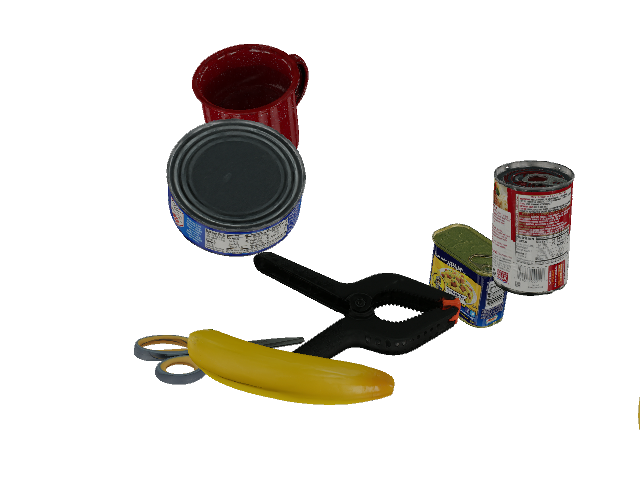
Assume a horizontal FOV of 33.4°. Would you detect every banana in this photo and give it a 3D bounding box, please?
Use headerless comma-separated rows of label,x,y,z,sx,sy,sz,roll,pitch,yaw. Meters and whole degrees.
banana,-0.039,0.096,0.837,0.198,0.037,0.069,13,25,36

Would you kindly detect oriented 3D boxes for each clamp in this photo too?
clamp,0.033,0.081,1.049,0.210,0.164,0.036,3,-42,-1

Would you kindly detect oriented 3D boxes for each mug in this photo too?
mug,-0.054,-0.121,0.953,0.093,0.081,0.117,31,58,28

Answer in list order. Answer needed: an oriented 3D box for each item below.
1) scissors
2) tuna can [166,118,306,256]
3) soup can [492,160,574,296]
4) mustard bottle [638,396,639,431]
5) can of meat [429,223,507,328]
scissors,-0.106,0.131,1.190,0.201,0.016,0.096,3,26,-15
tuna can,-0.053,-0.033,0.669,0.086,0.086,0.034,0,-33,-7
soup can,0.185,-0.011,0.933,0.068,0.102,0.068,-3,24,1
mustard bottle,0.209,0.099,0.528,0.096,0.058,0.191,3,39,9
can of meat,0.174,0.042,1.245,0.057,0.084,0.102,-21,41,-32
